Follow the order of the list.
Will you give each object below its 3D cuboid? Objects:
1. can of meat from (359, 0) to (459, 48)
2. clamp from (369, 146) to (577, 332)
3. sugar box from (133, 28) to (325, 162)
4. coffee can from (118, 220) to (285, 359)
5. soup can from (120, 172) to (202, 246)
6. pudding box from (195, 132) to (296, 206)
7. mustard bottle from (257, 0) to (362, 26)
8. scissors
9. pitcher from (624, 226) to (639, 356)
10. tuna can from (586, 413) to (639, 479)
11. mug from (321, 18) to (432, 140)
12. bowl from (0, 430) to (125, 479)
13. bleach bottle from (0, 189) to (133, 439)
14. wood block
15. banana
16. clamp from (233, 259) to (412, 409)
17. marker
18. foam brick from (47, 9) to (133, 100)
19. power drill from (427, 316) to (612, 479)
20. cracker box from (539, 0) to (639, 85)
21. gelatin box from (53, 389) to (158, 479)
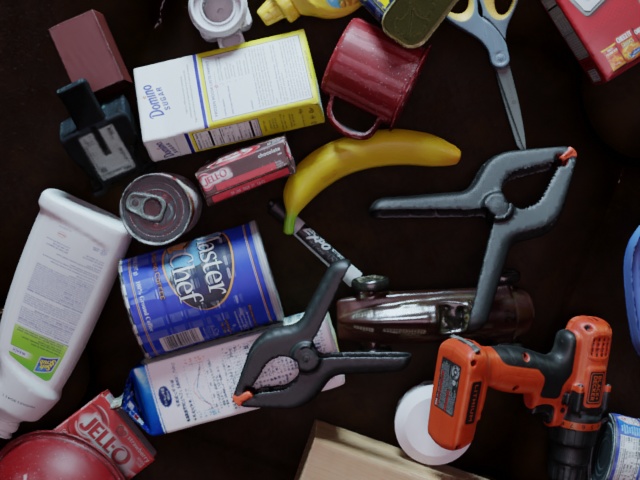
[{"bbox_3d":[0.086,-0.245,1.002,0.057,0.084,0.102,25,112,-36],"label":"can of meat"},{"bbox_3d":[0.177,-0.017,1.059,0.210,0.036,0.164,-29,73,-8],"label":"clamp"},{"bbox_3d":[-0.090,-0.142,1.052,0.176,0.048,0.093,-13,62,4],"label":"sugar box"},{"bbox_3d":[-0.116,0.049,1.051,0.140,0.103,0.103,-16,94,-2],"label":"coffee can"},{"bbox_3d":[-0.154,-0.032,1.049,0.068,0.102,0.068,0,94,0],"label":"soup can"},{"bbox_3d":[-0.070,-0.071,1.040,0.090,0.113,0.039,-20,98,2],"label":"pudding box"},{"bbox_3d":[0.019,-0.275,1.050,0.191,0.058,0.096,-36,110,3],"label":"mustard bottle"},{"bbox_3d":[0.162,-0.190,1.077,0.096,0.016,0.202,0,94,2],"label":"scissors"},{"bbox_3d":[0.381,0.007,1.036,0.145,0.148,0.243,-10,91,38],"label":"pitcher"},{"bbox_3d":[0.297,0.218,1.073,0.034,0.086,0.086,13,94,0],"label":"tuna can"},{"bbox_3d":[0.048,-0.154,1.044,0.081,0.093,0.117,26,86,3],"label":"mug"},{"bbox_3d":[-0.274,0.277,1.078,0.162,0.055,0.162,3,105,11],"label":"bowl"},{"bbox_3d":[-0.282,0.081,1.080,0.102,0.068,0.251,26,96,-5],"label":"bleach bottle"},{"bbox_3d":[0.077,0.265,1.077,0.206,0.090,0.091,19,94,0],"label":"wood block"},{"bbox_3d":[0.042,-0.074,1.076,0.198,0.037,0.069,-23,103,-1],"label":"banana"},{"bbox_3d":[-0.002,0.113,1.013,0.171,0.039,0.120,-41,86,7],"label":"clamp"},{"bbox_3d":[-0.007,0.001,1.092,0.121,0.020,0.020,42,94,-3],"label":"marker"},{"bbox_3d":[-0.229,-0.182,1.063,0.051,0.053,0.078,-23,93,2],"label":"foam brick"},{"bbox_3d":[0.200,0.165,1.055,0.187,0.057,0.184,2,99,-27],"label":"power drill"},{"bbox_3d":[0.285,-0.284,1.042,0.164,0.072,0.213,-33,92,2],"label":"cracker box"},{"bbox_3d":[-0.224,0.212,1.105,0.073,0.030,0.089,-37,94,3],"label":"gelatin box"}]
